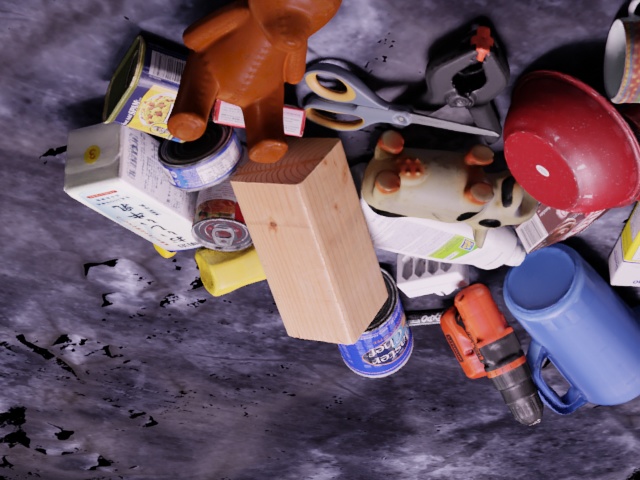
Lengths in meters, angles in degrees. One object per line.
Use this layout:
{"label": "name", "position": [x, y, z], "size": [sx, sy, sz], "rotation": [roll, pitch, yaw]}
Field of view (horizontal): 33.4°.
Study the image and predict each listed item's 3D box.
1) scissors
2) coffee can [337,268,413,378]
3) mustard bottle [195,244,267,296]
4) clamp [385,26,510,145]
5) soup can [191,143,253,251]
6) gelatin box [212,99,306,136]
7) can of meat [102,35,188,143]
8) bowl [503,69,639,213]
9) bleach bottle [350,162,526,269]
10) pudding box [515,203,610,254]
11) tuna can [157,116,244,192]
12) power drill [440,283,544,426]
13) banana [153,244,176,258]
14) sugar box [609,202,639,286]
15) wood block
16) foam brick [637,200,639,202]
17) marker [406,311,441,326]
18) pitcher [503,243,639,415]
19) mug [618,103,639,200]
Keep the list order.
{"label": "scissors", "position": [0.067, -0.134, 1.031], "size": [0.202, 0.016, 0.096], "rotation": [4, 145, 30]}
{"label": "coffee can", "position": [0.064, 0.108, 1.412], "size": [0.103, 0.103, 0.140], "rotation": [-3, 149, 12]}
{"label": "mustard bottle", "position": [-0.047, 0.011, 1.260], "size": [0.191, 0.058, 0.096], "rotation": [-17, -170, -15]}
{"label": "clamp", "position": [0.145, -0.143, 1.034], "size": [0.120, 0.039, 0.172], "rotation": [6, 157, -15]}
{"label": "soup can", "position": [-0.101, -0.048, 1.160], "size": [0.068, 0.102, 0.068], "rotation": [3, 150, 2]}
{"label": "gelatin box", "position": [-0.062, -0.124, 1.059], "size": [0.089, 0.030, 0.073], "rotation": [8, -172, -8]}
{"label": "can of meat", "position": [-0.156, -0.144, 1.047], "size": [0.083, 0.057, 0.102], "rotation": [16, 149, -24]}
{"label": "bowl", "position": [0.229, -0.081, 1.020], "size": [0.162, 0.055, 0.162], "rotation": [42, 158, 21]}
{"label": "bleach bottle", "position": [0.128, -0.013, 1.237], "size": [0.250, 0.068, 0.103], "rotation": [18, 147, -27]}
{"label": "pudding box", "position": [0.278, -0.035, 1.165], "size": [0.089, 0.039, 0.114], "rotation": [-17, 163, -30]}
{"label": "tuna can", "position": [-0.124, -0.091, 1.103], "size": [0.086, 0.086, 0.033], "rotation": [-7, 131, 19]}
{"label": "power drill", "position": [0.217, 0.144, 1.363], "size": [0.057, 0.184, 0.188], "rotation": [-24, 178, -6]}
{"label": "banana", "position": [-0.212, -0.032, 1.274], "size": [0.070, 0.037, 0.197], "rotation": [6, 154, 34]}
{"label": "sugar box", "position": [0.402, -0.001, 1.241], "size": [0.093, 0.048, 0.176], "rotation": [3, 154, 1]}
{"label": "wood block", "position": [-0.008, 0.002, 1.137], "size": [0.091, 0.090, 0.206], "rotation": [5, 128, 33]}
{"label": "foam brick", "position": [0.356, -0.070, 1.120], "size": [0.078, 0.051, 0.053], "rotation": [22, 146, -28]}
{"label": "marker", "position": [0.160, 0.107, 1.483], "size": [0.121, 0.020, 0.020], "rotation": [-6, 149, 16]}
{"label": "pitcher", "position": [0.324, 0.114, 1.356], "size": [0.145, 0.149, 0.242], "rotation": [-16, 141, 31]}
{"label": "mug", "position": [0.319, -0.092, 1.032], "size": [0.081, 0.093, 0.117], "rotation": [-26, 166, -18]}
